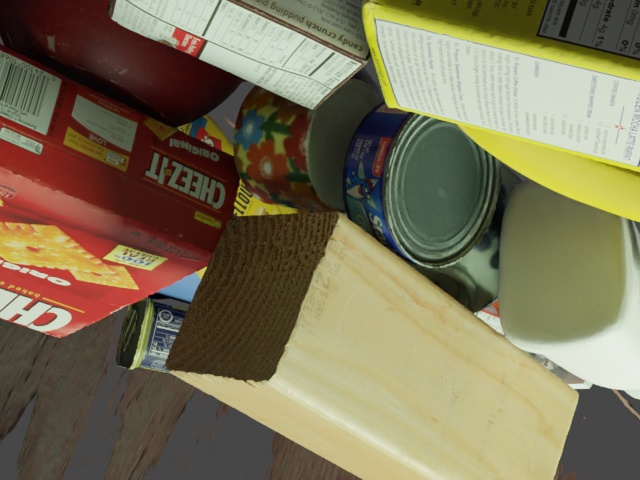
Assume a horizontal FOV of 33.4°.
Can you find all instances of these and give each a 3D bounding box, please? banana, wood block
[{"bbox_3d":[0.147,-0.035,0.478,0.198,0.037,0.069,15,149,20],"label":"banana"},{"bbox_3d":[0.034,0.075,0.565,0.205,0.090,0.091,36,156,-34],"label":"wood block"}]

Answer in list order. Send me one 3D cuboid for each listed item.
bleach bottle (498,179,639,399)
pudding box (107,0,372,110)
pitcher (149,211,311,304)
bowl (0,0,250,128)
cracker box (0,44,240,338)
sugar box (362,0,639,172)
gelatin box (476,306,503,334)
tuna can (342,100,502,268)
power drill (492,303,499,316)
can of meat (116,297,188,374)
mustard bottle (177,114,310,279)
[{"bbox_3d":[0.180,0.051,0.646,0.068,0.102,0.250,-7,156,27],"label":"bleach bottle"},{"bbox_3d":[-0.034,-0.104,0.469,0.113,0.039,0.090,22,168,-12],"label":"pudding box"},{"bbox_3d":[-0.120,-0.009,0.849,0.242,0.145,0.149,21,180,-14],"label":"pitcher"},{"bbox_3d":[-0.114,-0.103,0.581,0.162,0.055,0.162,21,169,4],"label":"bowl"},{"bbox_3d":[-0.171,-0.016,0.612,0.164,0.072,0.214,24,150,-29],"label":"cracker box"},{"bbox_3d":[0.107,-0.062,0.389,0.176,0.048,0.093,15,168,14],"label":"sugar box"},{"bbox_3d":[0.155,0.060,0.941,0.089,0.030,0.073,20,168,7],"label":"gelatin box"},{"bbox_3d":[0.052,-0.031,0.537,0.034,0.086,0.086,13,167,47],"label":"tuna can"},{"bbox_3d":[0.084,0.004,0.733,0.187,0.057,0.184,24,171,0],"label":"power drill"},{"bbox_3d":[-0.112,0.082,0.857,0.083,0.057,0.102,14,171,-17],"label":"can of meat"},{"bbox_3d":[-0.093,-0.040,0.720,0.058,0.096,0.191,-10,139,48],"label":"mustard bottle"}]
